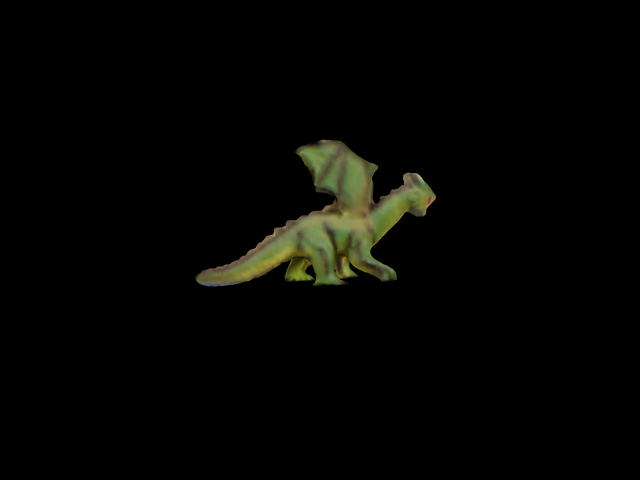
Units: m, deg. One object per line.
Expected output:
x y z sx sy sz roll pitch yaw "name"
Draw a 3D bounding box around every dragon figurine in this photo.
0.003 -0.043 0.850 0.410 0.242 0.122 -1 4 -11 "dragon figurine"
